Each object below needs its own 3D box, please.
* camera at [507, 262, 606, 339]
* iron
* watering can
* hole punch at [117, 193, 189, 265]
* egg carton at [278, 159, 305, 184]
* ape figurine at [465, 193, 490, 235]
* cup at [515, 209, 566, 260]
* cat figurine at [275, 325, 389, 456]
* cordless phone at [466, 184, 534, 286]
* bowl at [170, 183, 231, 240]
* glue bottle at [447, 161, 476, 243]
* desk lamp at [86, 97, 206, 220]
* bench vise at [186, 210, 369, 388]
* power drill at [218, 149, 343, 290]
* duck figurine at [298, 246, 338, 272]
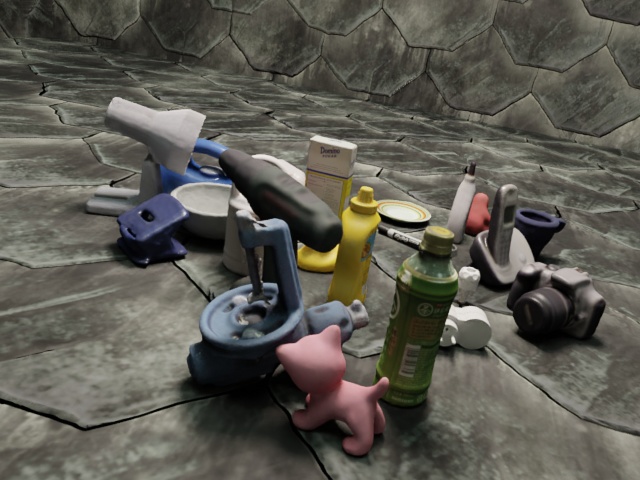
[{"bbox_3d":[0.364,0.092,0.924,0.137,0.101,0.142,-9,29,-36],"label":"camera"},{"bbox_3d":[-0.215,-0.138,1.173,0.258,0.141,0.119,14,23,9],"label":"iron"},{"bbox_3d":[-0.103,-0.049,0.946,0.101,0.194,0.172,2,24,-17],"label":"watering can"},{"bbox_3d":[-0.277,-0.021,0.944,0.101,0.091,0.108,-10,30,-38],"label":"hole punch"},{"bbox_3d":[-0.099,-0.136,1.309,0.107,0.069,0.149,-8,29,-35],"label":"egg carton"},{"bbox_3d":[0.356,-0.061,1.287,0.077,0.092,0.076,27,29,35],"label":"ape figurine"},{"bbox_3d":[0.451,-0.007,1.196,0.118,0.095,0.091,2,24,-17],"label":"cup"},{"bbox_3d":[0.015,0.153,0.623,0.127,0.118,0.067,18,24,18],"label":"cat figurine"},{"bbox_3d":[0.352,-0.015,1.061,0.148,0.185,0.093,-14,33,-43],"label":"cordless phone"},{"bbox_3d":[-0.192,-0.045,1.054,0.167,0.075,0.167,8,23,-3],"label":"bowl"},{"bbox_3d":[0.305,-0.083,1.215,0.037,0.173,0.078,17,24,17],"label":"glue bottle"},{"bbox_3d":[-0.322,-0.152,1.071,0.203,0.213,0.118,6,23,-9],"label":"desk lamp"},{"bbox_3d":[-0.046,0.065,0.670,0.208,0.220,0.121,-8,29,-35],"label":"bench vise"},{"bbox_3d":[-0.074,-0.007,0.840,0.228,0.208,0.076,24,27,31],"label":"power drill"},{"bbox_3d":[0.009,0.004,1.007,0.105,0.086,0.077,-4,27,-30],"label":"duck figurine"}]
